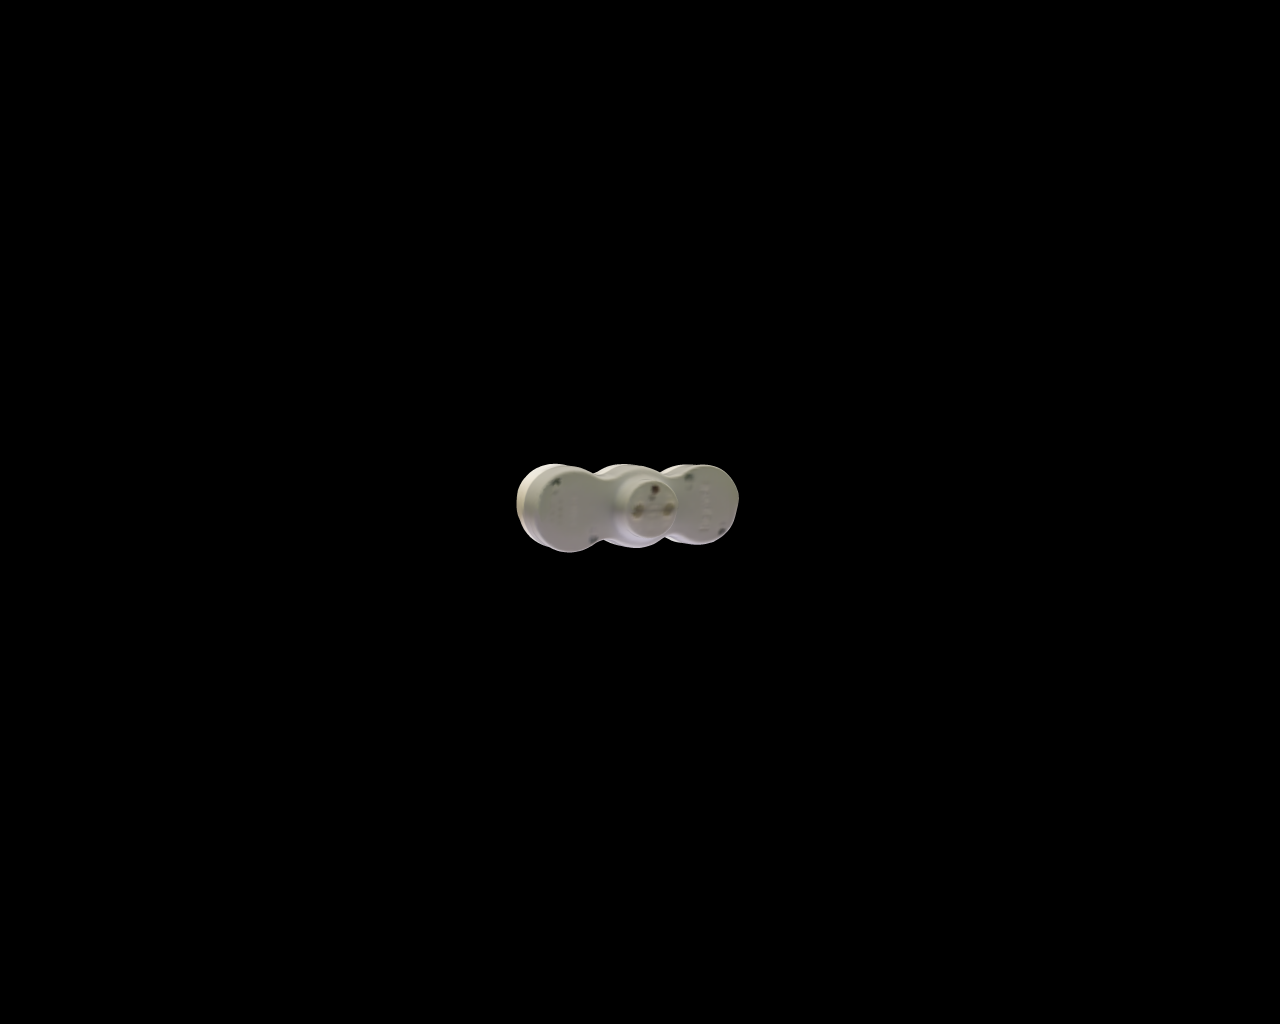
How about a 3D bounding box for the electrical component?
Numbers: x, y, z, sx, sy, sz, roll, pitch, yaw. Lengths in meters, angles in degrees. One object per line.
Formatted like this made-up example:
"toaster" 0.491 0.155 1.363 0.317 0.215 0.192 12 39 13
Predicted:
"electrical component" 0.001 -0.003 0.650 0.138 0.052 0.073 -2 4 -23
